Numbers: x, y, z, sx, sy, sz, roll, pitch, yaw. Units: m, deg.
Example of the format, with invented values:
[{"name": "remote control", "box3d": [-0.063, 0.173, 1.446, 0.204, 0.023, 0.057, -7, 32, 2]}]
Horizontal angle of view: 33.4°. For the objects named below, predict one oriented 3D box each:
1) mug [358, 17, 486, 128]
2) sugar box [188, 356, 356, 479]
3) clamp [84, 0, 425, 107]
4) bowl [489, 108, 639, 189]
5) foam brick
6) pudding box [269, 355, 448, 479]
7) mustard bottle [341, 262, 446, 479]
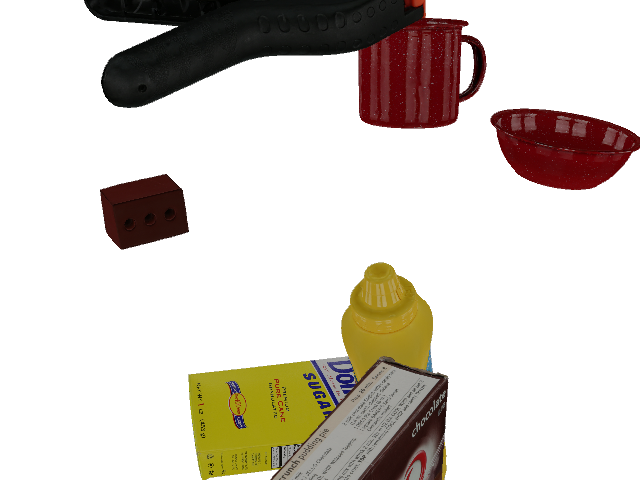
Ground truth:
[{"name": "mug", "box3d": [0.083, -0.138, 0.870, 0.117, 0.081, 0.093, -8, 17, -25]}, {"name": "sugar box", "box3d": [-0.025, 0.154, 0.946, 0.176, 0.048, 0.093, -8, 43, -7]}, {"name": "clamp", "box3d": [-0.030, -0.103, 0.503, 0.171, 0.039, 0.120, -8, 42, -2]}, {"name": "bowl", "box3d": [0.260, -0.095, 1.152, 0.162, 0.055, 0.162, 6, 22, -2]}, {"name": "foam brick", "box3d": [-0.187, -0.031, 1.128, 0.078, 0.053, 0.051, -16, 29, -20]}, {"name": "pudding box", "box3d": [0.015, 0.117, 0.457, 0.039, 0.090, 0.113, 16, 36, 25]}, {"name": "mustard bottle", "box3d": [0.048, 0.089, 0.698, 0.058, 0.191, 0.096, -4, 42, 7]}]
